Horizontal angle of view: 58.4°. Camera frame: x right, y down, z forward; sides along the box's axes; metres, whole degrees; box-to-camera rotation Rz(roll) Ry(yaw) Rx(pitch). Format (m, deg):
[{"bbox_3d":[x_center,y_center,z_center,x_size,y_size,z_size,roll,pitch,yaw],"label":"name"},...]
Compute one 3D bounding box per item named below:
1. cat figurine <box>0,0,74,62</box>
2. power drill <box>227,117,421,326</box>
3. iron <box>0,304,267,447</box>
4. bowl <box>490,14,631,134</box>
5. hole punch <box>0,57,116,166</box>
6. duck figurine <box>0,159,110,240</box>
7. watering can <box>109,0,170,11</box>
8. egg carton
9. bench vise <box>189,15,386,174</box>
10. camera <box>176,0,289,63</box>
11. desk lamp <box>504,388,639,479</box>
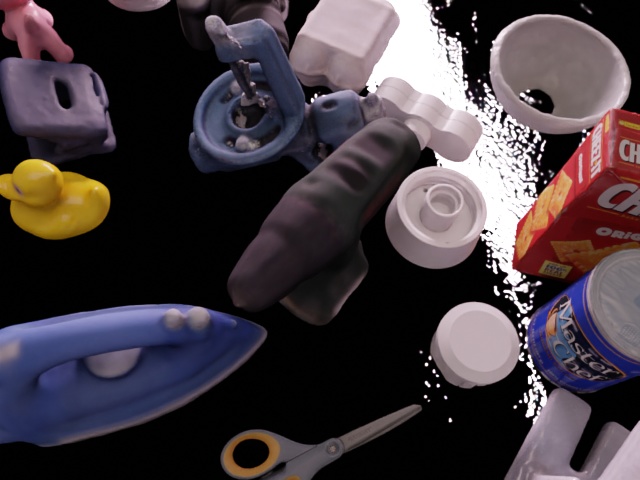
[{"bbox_3d":[-0.358,-0.280,0.673,0.067,0.118,0.127,-32,71,-17],"label":"cat figurine"},{"bbox_3d":[0.005,0.002,0.523,0.075,0.208,0.230,34,68,11],"label":"power drill"},{"bbox_3d":[-0.174,0.094,0.504,0.258,0.141,0.118,-13,67,-10],"label":"iron"},{"bbox_3d":[0.282,-0.190,0.704,0.167,0.075,0.167,2,66,-3],"label":"bowl"},{"bbox_3d":[-0.288,-0.150,0.634,0.101,0.091,0.108,-18,68,-12],"label":"hole punch"},{"bbox_3d":[-0.277,-0.050,0.592,0.104,0.086,0.077,-1,66,-5],"label":"duck figurine"},{"bbox_3d":[-0.236,-0.377,0.684,0.101,0.194,0.173,-2,66,-5],"label":"watering can"},{"bbox_3d":[0.031,-0.249,0.715,0.107,0.069,0.150,24,66,7],"label":"egg carton"},{"bbox_3d":[-0.039,-0.152,0.583,0.207,0.220,0.121,-22,69,-13],"label":"bench vise"},{"bbox_3d":[-0.098,-0.277,0.701,0.143,0.101,0.136,-12,67,-10],"label":"camera"},{"bbox_3d":[0.220,0.204,0.445,0.118,0.213,0.203,33,68,11],"label":"desk lamp"}]
